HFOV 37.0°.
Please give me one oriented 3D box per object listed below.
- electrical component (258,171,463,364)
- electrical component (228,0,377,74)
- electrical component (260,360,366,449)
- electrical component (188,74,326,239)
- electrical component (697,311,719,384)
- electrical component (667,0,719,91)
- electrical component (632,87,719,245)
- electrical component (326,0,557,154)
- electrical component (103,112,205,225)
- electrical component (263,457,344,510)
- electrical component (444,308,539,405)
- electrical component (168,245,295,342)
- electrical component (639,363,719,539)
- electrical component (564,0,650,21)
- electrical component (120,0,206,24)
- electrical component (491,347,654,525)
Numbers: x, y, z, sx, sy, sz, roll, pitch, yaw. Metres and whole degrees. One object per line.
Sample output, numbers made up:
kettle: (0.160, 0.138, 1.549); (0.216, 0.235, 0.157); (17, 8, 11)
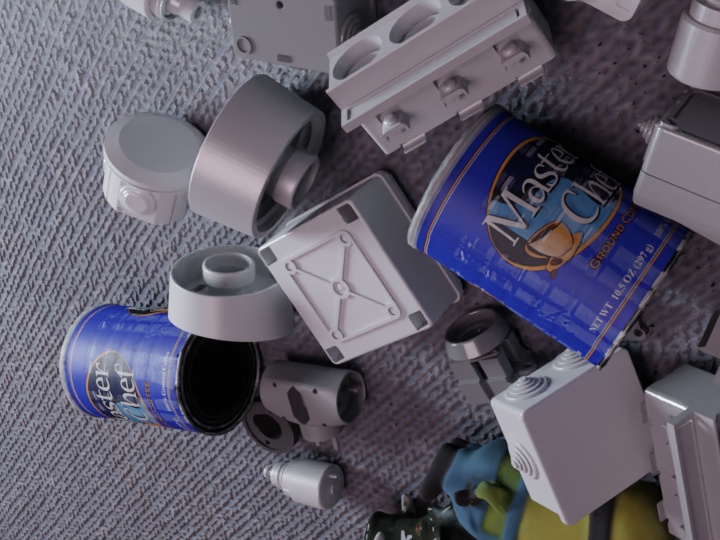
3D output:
electrical component: (0.000, 0.000, 0.777); (0.109, 0.056, 0.108); (-26, 102, 43)
electrical component: (-0.039, -0.178, 0.693); (0.100, 0.048, 0.099); (15, 128, 26)
electrical component: (-0.035, 0.115, 0.887); (0.077, 0.043, 0.079); (5, 122, 33)
electrical component: (-0.063, -0.073, 0.742); (0.060, 0.108, 0.108); (28, 132, 9)
electrical component: (0.243, 0.032, 0.637); (0.064, 0.042, 0.081); (23, 130, 17)
electrical component: (0.190, -0.131, 0.567); (0.040, 0.040, 0.078); (23, 129, 21)
electrical component: (0.197, -0.055, 0.597); (0.096, 0.062, 0.061); (26, 131, 19)
electrical component: (0.048, -0.125, 0.630); (0.121, 0.078, 0.063); (-28, 126, 22)
electrical component: (-0.157, -0.078, 0.822); (0.080, 0.080, 0.051); (35, 138, 11)
electrical component: (-0.051, 0.185, 0.947); (0.078, 0.040, 0.040); (7, 122, 32)
electrical component: (0.090, 0.061, 0.762); (0.066, 0.048, 0.055); (-12, 119, 40)
electrical component: (-0.100, 0.022, 0.838); (0.099, 0.099, 0.064); (16, 121, 27)
electrical component: (0.225, 0.126, 0.691); (0.063, 0.079, 0.121); (23, 135, 56)
electrical component: (0.121, -0.178, 0.574); (0.089, 0.056, 0.050); (33, 132, 14)
electrical component: (-0.138, -0.195, 0.756); (0.062, 0.043, 0.043); (32, 132, 13)
electrical component: (0.145, 0.106, 0.717); (0.099, 0.100, 0.048); (66, 162, -15)
